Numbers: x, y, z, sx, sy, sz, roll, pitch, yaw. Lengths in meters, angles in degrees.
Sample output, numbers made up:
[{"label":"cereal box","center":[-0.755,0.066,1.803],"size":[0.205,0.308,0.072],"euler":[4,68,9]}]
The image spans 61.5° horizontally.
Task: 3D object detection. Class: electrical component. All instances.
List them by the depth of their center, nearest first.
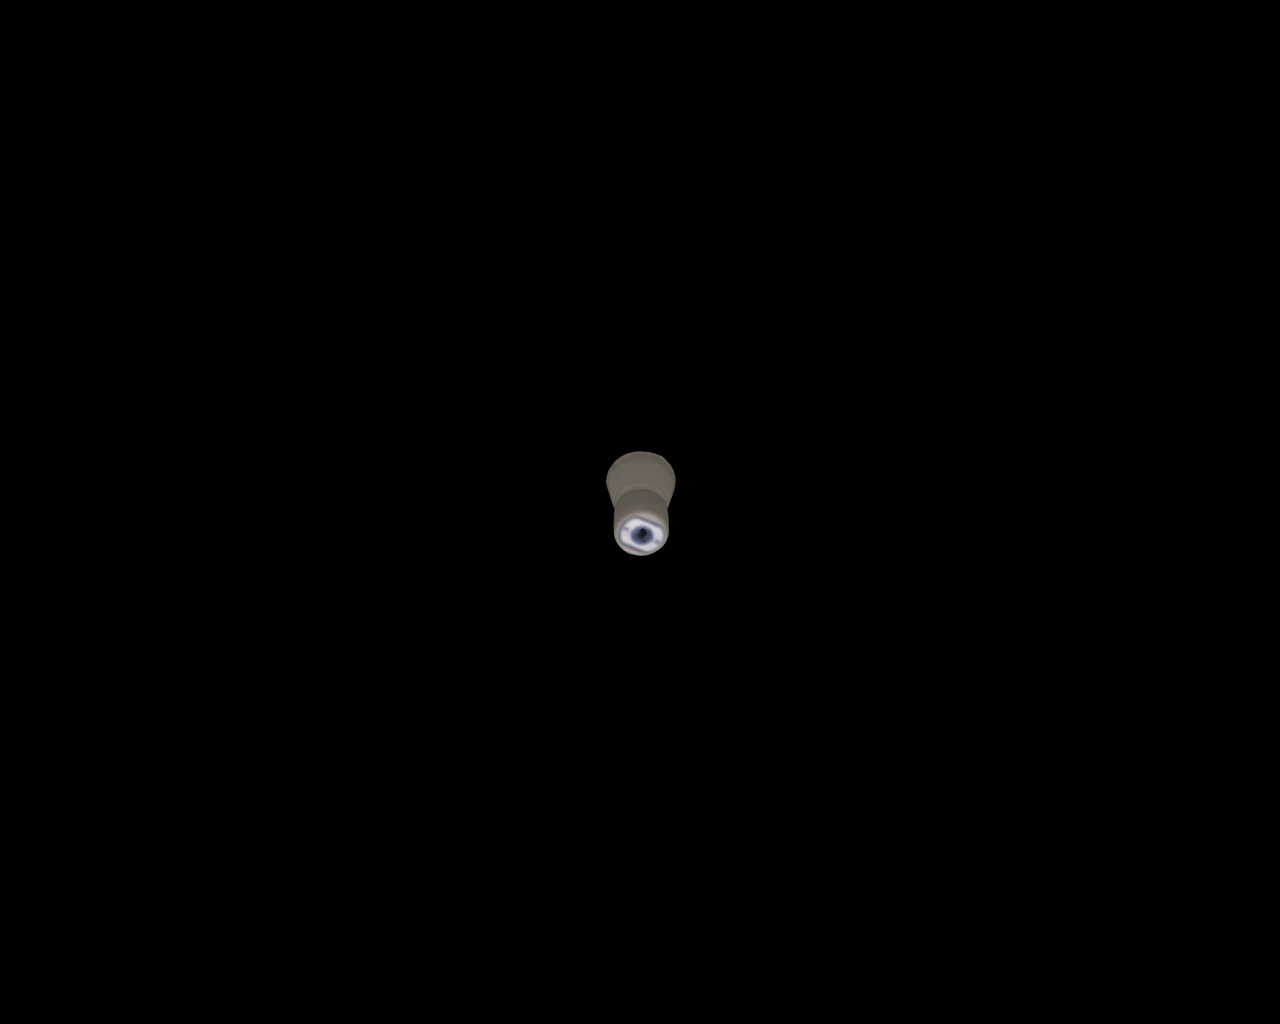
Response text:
[{"label":"electrical component","center":[0.001,-0.003,0.650],"size":[0.044,0.044,0.065],"euler":[0,34,0]}]
